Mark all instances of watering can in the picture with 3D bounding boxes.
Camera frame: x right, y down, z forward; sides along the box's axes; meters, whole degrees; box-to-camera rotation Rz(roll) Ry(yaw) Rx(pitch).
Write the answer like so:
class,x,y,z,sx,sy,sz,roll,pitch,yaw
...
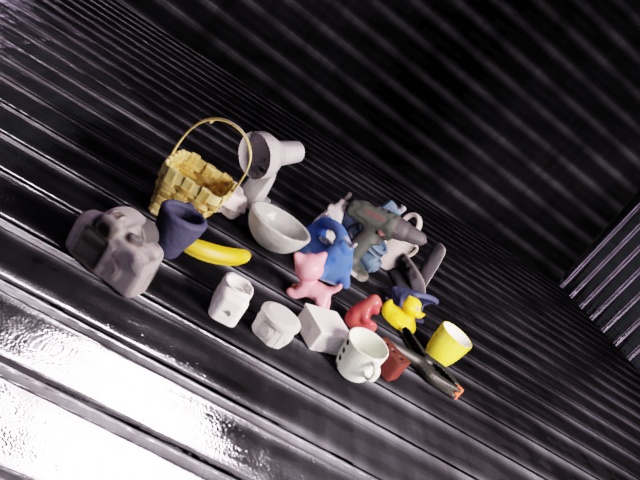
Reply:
class,x,y,z,sx,sy,sz,roll,pitch,yaw
watering can,0.246,-0.003,1.792,0.173,0.194,0.100,12,28,-51

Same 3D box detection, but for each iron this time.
class,x,y,z,sx,sy,sz,roll,pitch,yaw
iron,0.013,0.005,1.436,0.119,0.141,0.257,23,21,-32

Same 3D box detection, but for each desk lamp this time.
class,x,y,z,sx,sy,sz,roll,pitch,yaw
desk lamp,-0.140,-0.180,1.518,0.117,0.213,0.204,43,19,25

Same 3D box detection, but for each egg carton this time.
class,x,y,z,sx,sy,sz,roll,pitch,yaw
egg carton,-0.249,-0.113,1.384,0.151,0.069,0.107,24,21,-31

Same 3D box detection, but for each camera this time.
class,x,y,z,sx,sy,sz,roll,pitch,yaw
camera,-0.306,0.003,0.930,0.143,0.100,0.137,37,18,8

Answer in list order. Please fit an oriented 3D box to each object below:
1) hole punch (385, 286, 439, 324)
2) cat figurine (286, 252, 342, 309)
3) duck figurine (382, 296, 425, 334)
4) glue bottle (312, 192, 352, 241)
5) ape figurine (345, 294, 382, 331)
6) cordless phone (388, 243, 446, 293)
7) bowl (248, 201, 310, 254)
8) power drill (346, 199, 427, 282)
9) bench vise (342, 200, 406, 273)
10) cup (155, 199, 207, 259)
class,x,y,z,sx,sy,sz,roll,pitch,yaw
hole punch,0.247,0.159,1.546,0.109,0.091,0.100,20,23,-40
cat figurine,-0.012,0.082,1.231,0.127,0.117,0.067,37,18,6
duck figurine,0.215,0.178,1.445,0.104,0.086,0.078,37,18,6
glue bottle,0.037,-0.065,1.607,0.078,0.173,0.037,32,18,-8
ape figurine,0.105,0.162,1.277,0.076,0.092,0.078,32,18,-10
cordless phone,0.302,0.072,1.714,0.094,0.185,0.147,24,20,-30
bowl,-0.110,-0.018,1.383,0.168,0.074,0.167,31,18,-11
power drill,0.147,0.006,1.566,0.229,0.208,0.076,39,18,12
bench vise,0.134,-0.043,1.649,0.207,0.219,0.122,36,17,3
cup,-0.268,-0.019,1.064,0.092,0.095,0.117,30,18,-15
